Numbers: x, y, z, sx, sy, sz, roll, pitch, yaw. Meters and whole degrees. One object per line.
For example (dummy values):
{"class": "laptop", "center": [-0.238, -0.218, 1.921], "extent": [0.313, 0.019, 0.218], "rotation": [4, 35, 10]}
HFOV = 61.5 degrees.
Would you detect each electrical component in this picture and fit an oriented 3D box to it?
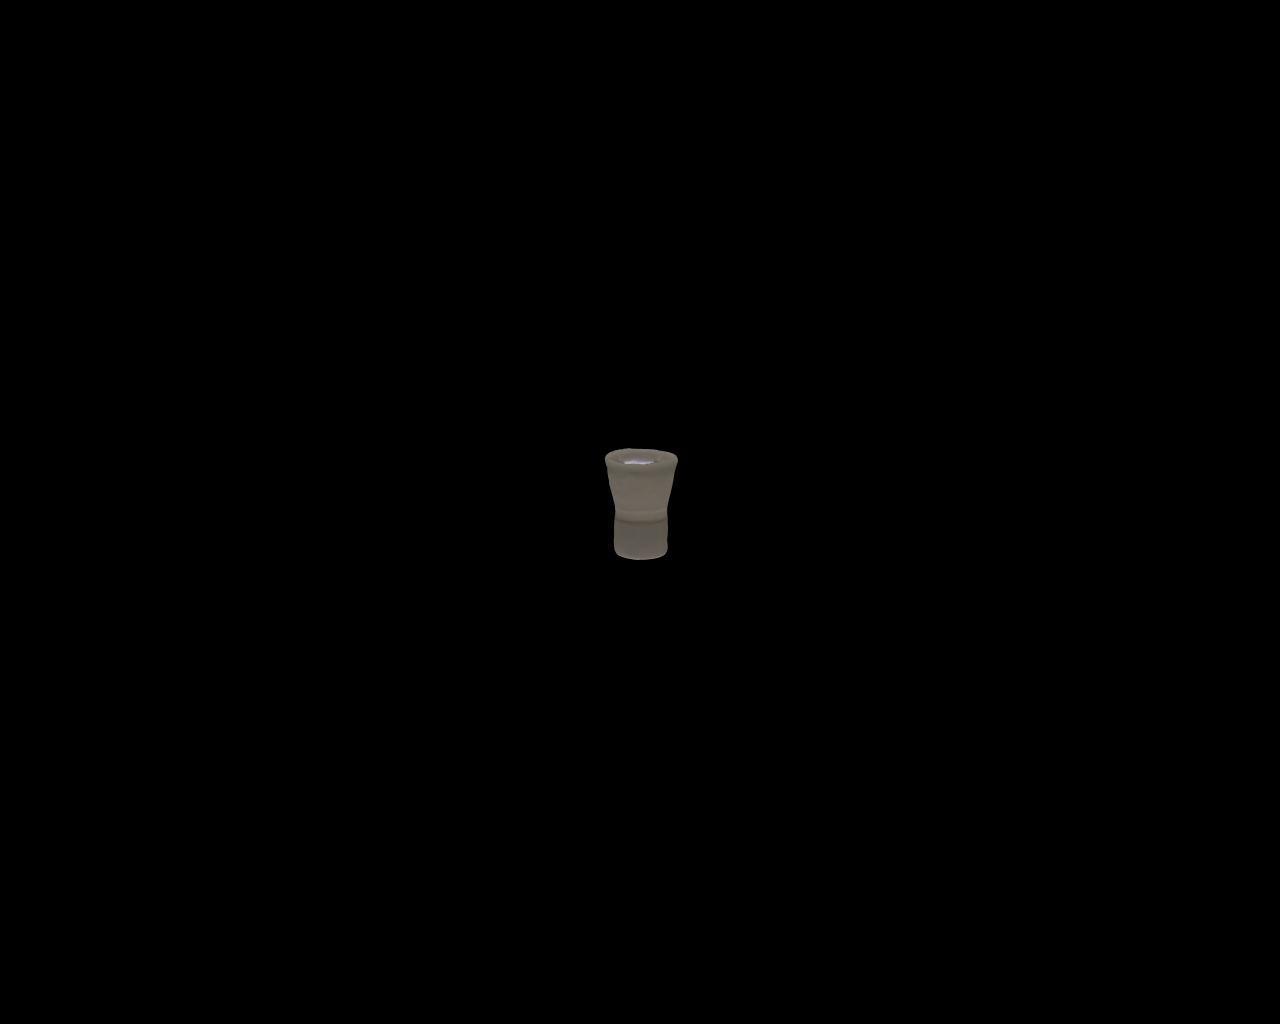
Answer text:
{"class": "electrical component", "center": [0.001, -0.003, 0.650], "extent": [0.044, 0.065, 0.044], "rotation": [0, 14, 0]}
